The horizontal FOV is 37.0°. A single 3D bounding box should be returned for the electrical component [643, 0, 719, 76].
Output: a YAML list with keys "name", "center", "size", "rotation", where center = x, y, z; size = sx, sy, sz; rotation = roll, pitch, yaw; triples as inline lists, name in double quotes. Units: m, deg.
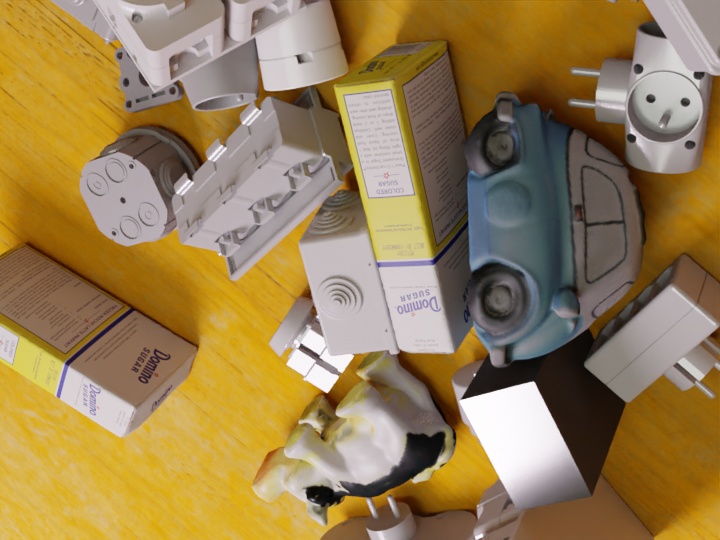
- name: "electrical component"
  center: [0.187, -0.170, 0.530]
  size: [0.109, 0.056, 0.108]
  rotation: [-35, 98, 7]

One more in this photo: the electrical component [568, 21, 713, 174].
- name: "electrical component"
  center: [0.158, -0.100, 0.611]
  size: [0.079, 0.044, 0.077]
  rotation: [10, 119, 21]

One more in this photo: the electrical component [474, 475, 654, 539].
- name: "electrical component"
  center: [0.120, 0.205, 0.703]
  size: [0.060, 0.186, 0.105]
  rotation: [-37, 96, 35]

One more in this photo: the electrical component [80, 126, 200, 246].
- name: "electrical component"
  center: [-0.158, -0.060, 0.781]
  size: [0.080, 0.051, 0.080]
  rotation: [11, 120, 21]

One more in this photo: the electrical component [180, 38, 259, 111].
- name: "electrical component"
  center: [-0.102, -0.143, 0.710]
  size: [0.079, 0.043, 0.077]
  rotation: [-14, 87, 61]

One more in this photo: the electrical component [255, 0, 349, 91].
- name: "electrical component"
  center: [-0.039, -0.143, 0.679]
  size: [0.055, 0.055, 0.047]
  rotation: [-3, 110, 27]

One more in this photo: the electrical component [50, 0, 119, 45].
- name: "electrical component"
  center: [-0.155, -0.191, 0.682]
  size: [0.062, 0.096, 0.061]
  rotation: [36, 122, 5]

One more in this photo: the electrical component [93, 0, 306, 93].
- name: "electrical component"
  center: [-0.123, -0.213, 0.617]
  size: [0.186, 0.105, 0.060]
  rotation: [56, 166, 7]

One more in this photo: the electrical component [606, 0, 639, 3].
- name: "electrical component"
  center: [0.146, -0.166, 0.583]
  size: [0.062, 0.043, 0.043]
  rotation: [23, 123, 13]

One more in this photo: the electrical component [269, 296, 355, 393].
- name: "electrical component"
  center: [-0.032, 0.051, 0.783]
  size: [0.055, 0.048, 0.066]
  rotation: [32, 125, -2]

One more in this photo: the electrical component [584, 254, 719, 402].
- name: "electrical component"
  center: [0.198, 0.049, 0.668]
  size: [0.076, 0.047, 0.083]
  rotation: [41, 125, 2]

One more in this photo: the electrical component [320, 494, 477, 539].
- name: "electrical component"
  center: [0.027, 0.205, 0.829]
  size: [0.138, 0.052, 0.073]
  rotation: [-12, 110, 30]

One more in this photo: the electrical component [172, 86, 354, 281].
- name: "electrical component"
  center: [-0.069, -0.059, 0.723]
  size: [0.121, 0.063, 0.078]
  rotation: [-40, 54, 35]

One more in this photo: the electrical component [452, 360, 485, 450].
- name: "electrical component"
  center: [0.091, 0.099, 0.751]
  size: [0.040, 0.040, 0.078]
  rotation: [-5, 113, 28]

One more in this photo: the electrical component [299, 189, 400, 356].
- name: "electrical component"
  center: [0.000, 0.000, 0.708]
  size: [0.048, 0.099, 0.099]
  rotation: [-8, 112, 15]
